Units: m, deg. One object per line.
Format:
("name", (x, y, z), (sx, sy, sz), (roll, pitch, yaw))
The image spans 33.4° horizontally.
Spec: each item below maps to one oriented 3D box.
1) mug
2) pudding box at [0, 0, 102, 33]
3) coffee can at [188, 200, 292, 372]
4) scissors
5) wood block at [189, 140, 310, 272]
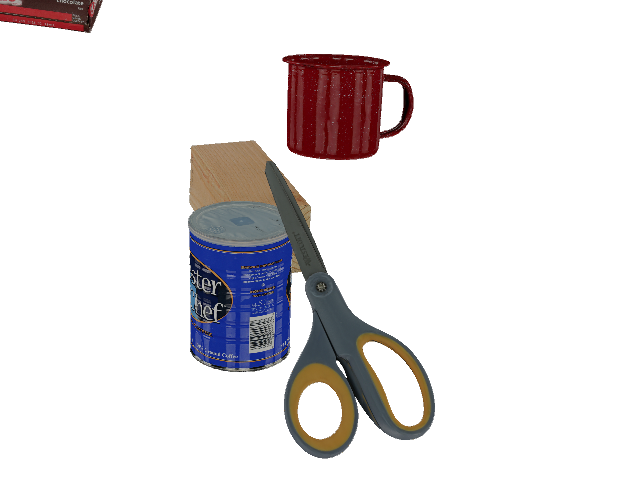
("mug", (0.024, -0.117, 0.932), (0.117, 0.081, 0.093), (-1, 16, -12))
("pudding box", (-0.231, -0.222, 0.910), (0.090, 0.039, 0.113), (7, 36, -5))
("coffee can", (-0.078, 0.044, 1.053), (0.103, 0.140, 0.103), (2, 23, -1))
("scissors", (-0.011, 0.047, 0.650), (0.096, 0.202, 0.016), (-34, -21, -13))
("wood block", (-0.092, -0.043, 1.326), (0.090, 0.090, 0.206), (-6, 29, -21))
